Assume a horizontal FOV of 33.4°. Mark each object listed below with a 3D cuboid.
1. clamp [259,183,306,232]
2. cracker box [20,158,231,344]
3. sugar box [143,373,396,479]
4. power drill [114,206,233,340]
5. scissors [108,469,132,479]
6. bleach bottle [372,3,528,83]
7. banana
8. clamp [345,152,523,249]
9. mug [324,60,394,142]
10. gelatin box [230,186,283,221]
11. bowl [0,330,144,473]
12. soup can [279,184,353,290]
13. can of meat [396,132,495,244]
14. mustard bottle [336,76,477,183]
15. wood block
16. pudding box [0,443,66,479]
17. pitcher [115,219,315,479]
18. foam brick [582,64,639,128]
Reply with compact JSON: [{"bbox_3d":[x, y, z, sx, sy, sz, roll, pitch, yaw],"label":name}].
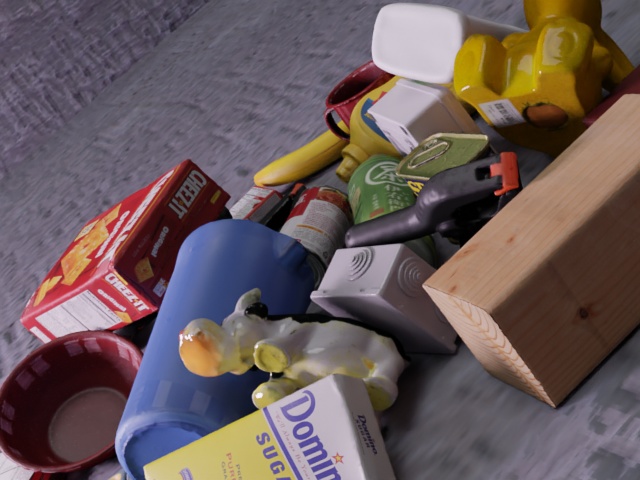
[{"bbox_3d":[-0.053,0.016,1.145,0.165,0.036,0.209,-10,38,51],"label":"clamp"},{"bbox_3d":[-0.210,0.020,1.130,0.214,0.072,0.164,-26,28,46],"label":"cracker box"},{"bbox_3d":[-0.037,0.169,0.742,0.176,0.048,0.093,-31,62,25],"label":"sugar box"},{"bbox_3d":[-0.184,0.050,1.217,0.188,0.057,0.184,-38,15,34],"label":"power drill"},{"bbox_3d":[-0.148,0.196,0.963,0.201,0.016,0.096,-48,25,-22],"label":"scissors"},{"bbox_3d":[0.160,-0.187,1.047,0.103,0.068,0.250,18,15,36],"label":"bleach bottle"},{"bbox_3d":[0.006,-0.117,1.318,0.198,0.037,0.070,-35,20,3],"label":"banana"},{"bbox_3d":[0.092,-0.019,0.815,0.172,0.120,0.039,117,148,-62],"label":"clamp"},{"bbox_3d":[0.057,-0.149,1.240,0.117,0.081,0.093,-22,26,35],"label":"mug"},{"bbox_3d":[-0.088,-0.025,1.295,0.089,0.030,0.073,-44,21,-13],"label":"gelatin box"},{"bbox_3d":[-0.236,0.169,1.051,0.162,0.055,0.162,-8,48,9],"label":"bowl"},{"bbox_3d":[-0.007,0.001,1.059,0.069,0.068,0.102,-22,26,36],"label":"soup can"},{"bbox_3d":[0.125,-0.042,0.914,0.057,0.084,0.102,-44,22,-14],"label":"can of meat"},{"bbox_3d":[0.089,-0.130,1.148,0.191,0.096,0.058,-44,-21,-12],"label":"mustard bottle"},{"bbox_3d":[0.185,0.001,0.723,0.206,0.090,0.090,-42,22,-11],"label":"wood block"},{"bbox_3d":[-0.307,0.246,1.087,0.114,0.039,0.090,-26,23,23],"label":"pudding box"},{"bbox_3d":[-0.096,0.107,0.920,0.145,0.149,0.242,8,38,7],"label":"pitcher"},{"bbox_3d":[0.261,-0.099,0.855,0.078,0.053,0.051,-43,22,-15],"label":"foam brick"}]
